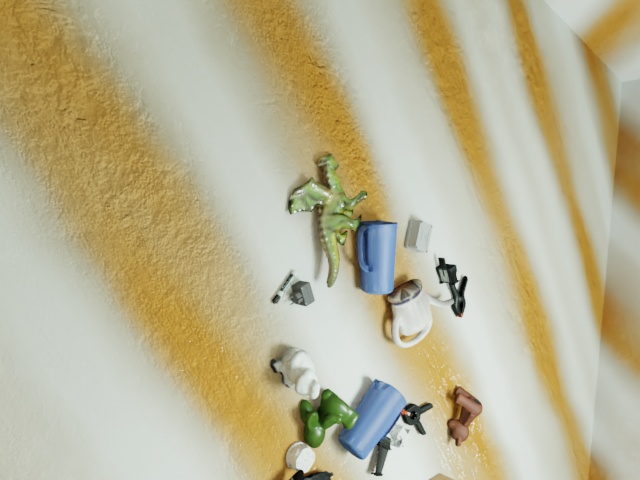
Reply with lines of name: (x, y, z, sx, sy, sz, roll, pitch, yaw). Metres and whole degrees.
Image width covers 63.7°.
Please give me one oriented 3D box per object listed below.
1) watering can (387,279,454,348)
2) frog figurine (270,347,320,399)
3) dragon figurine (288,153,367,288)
watering can: (0.365, 0.241, 1.892, 0.353, 0.104, 0.221, -34, 112, -35)
frog figurine: (-0.048, 0.385, 1.496, 0.124, 0.159, 0.136, -26, 108, -39)
dragon figurine: (0.005, -0.081, 1.603, 0.241, 0.121, 0.416, 24, 72, -21)
